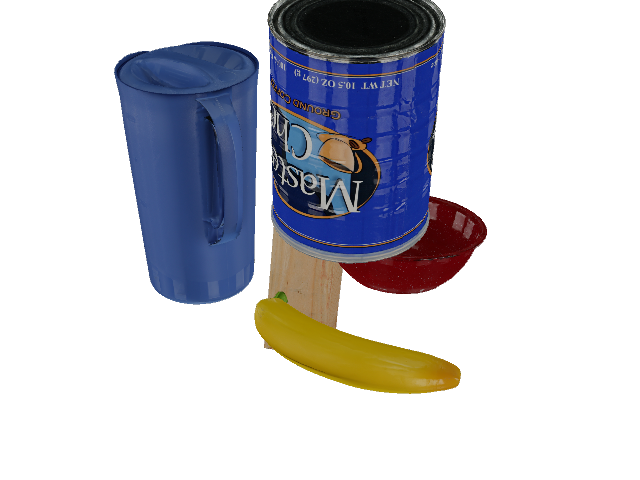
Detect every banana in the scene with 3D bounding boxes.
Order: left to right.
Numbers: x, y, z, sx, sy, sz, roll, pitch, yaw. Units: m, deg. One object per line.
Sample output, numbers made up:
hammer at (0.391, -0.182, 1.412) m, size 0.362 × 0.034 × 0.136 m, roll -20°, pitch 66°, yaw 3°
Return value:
banana at (0.012, 0.078, 0.816) m, size 0.198 × 0.037 × 0.069 m, roll 23°, pitch 39°, yaw 40°

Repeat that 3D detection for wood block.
wood block at (-0.020, 0.046, 1.486) m, size 0.090 × 0.206 × 0.090 m, roll 9°, pitch 22°, yaw 8°

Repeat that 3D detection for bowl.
bowl at (0.075, 0.007, 1.014) m, size 0.162 × 0.055 × 0.162 m, roll 2°, pitch 23°, yaw -1°

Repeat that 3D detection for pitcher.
pitcher at (-0.118, -0.058, 1.032) m, size 0.145 × 0.243 × 0.149 m, roll 8°, pitch 32°, yaw 15°

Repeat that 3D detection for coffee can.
coffee can at (0.020, -0.072, 0.651) m, size 0.103 × 0.140 × 0.103 m, roll 0°, pitch 37°, yaw 0°
